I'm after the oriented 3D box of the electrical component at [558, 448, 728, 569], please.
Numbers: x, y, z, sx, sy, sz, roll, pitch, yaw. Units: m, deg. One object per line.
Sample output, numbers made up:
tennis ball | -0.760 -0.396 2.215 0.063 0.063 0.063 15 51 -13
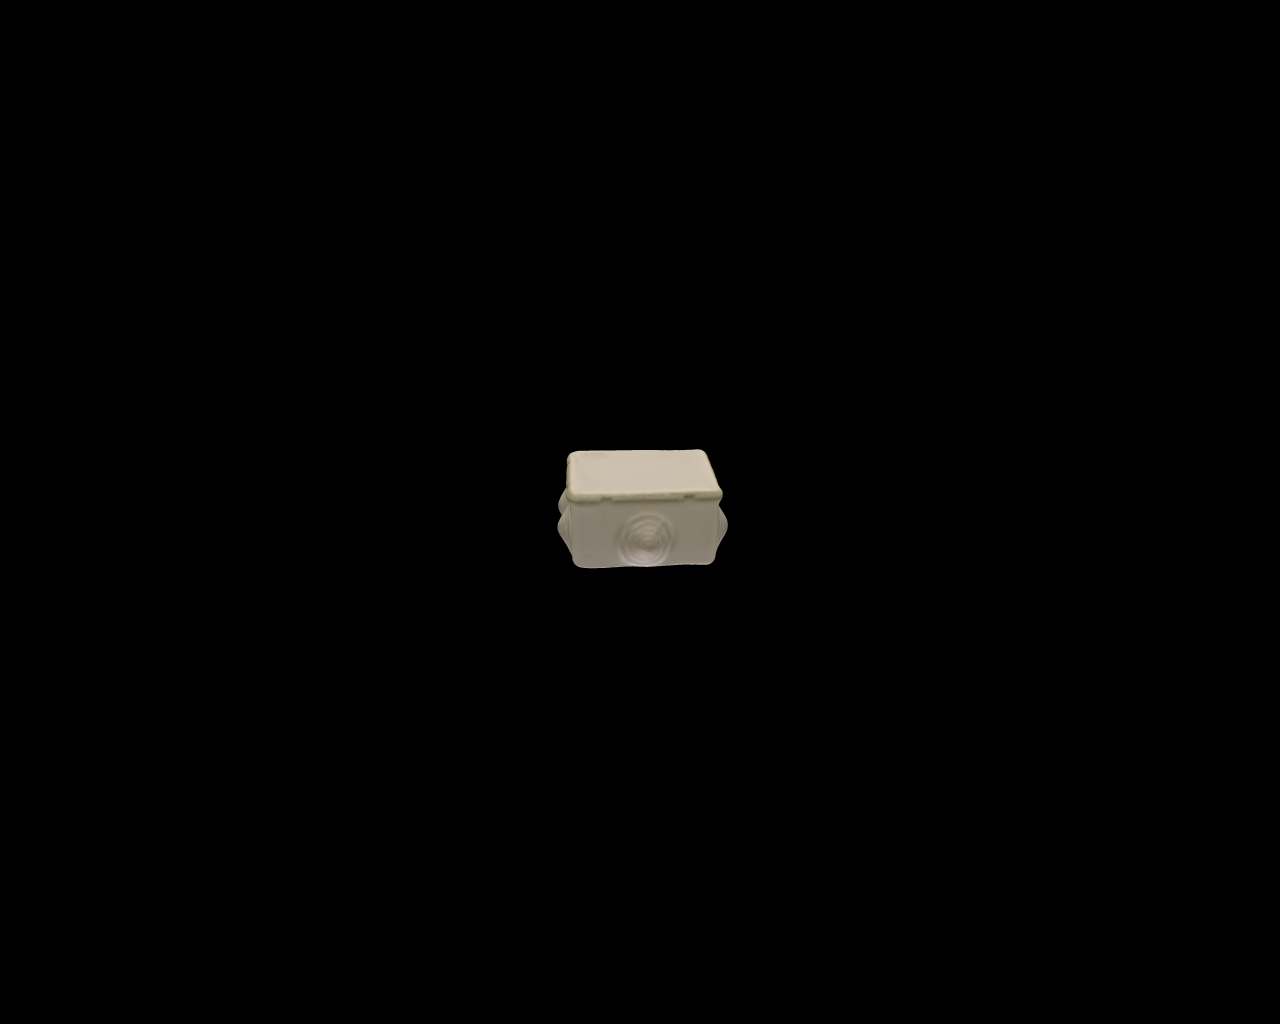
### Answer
electrical component | 0.001 -0.003 0.650 0.100 0.048 0.100 -1 20 -3
